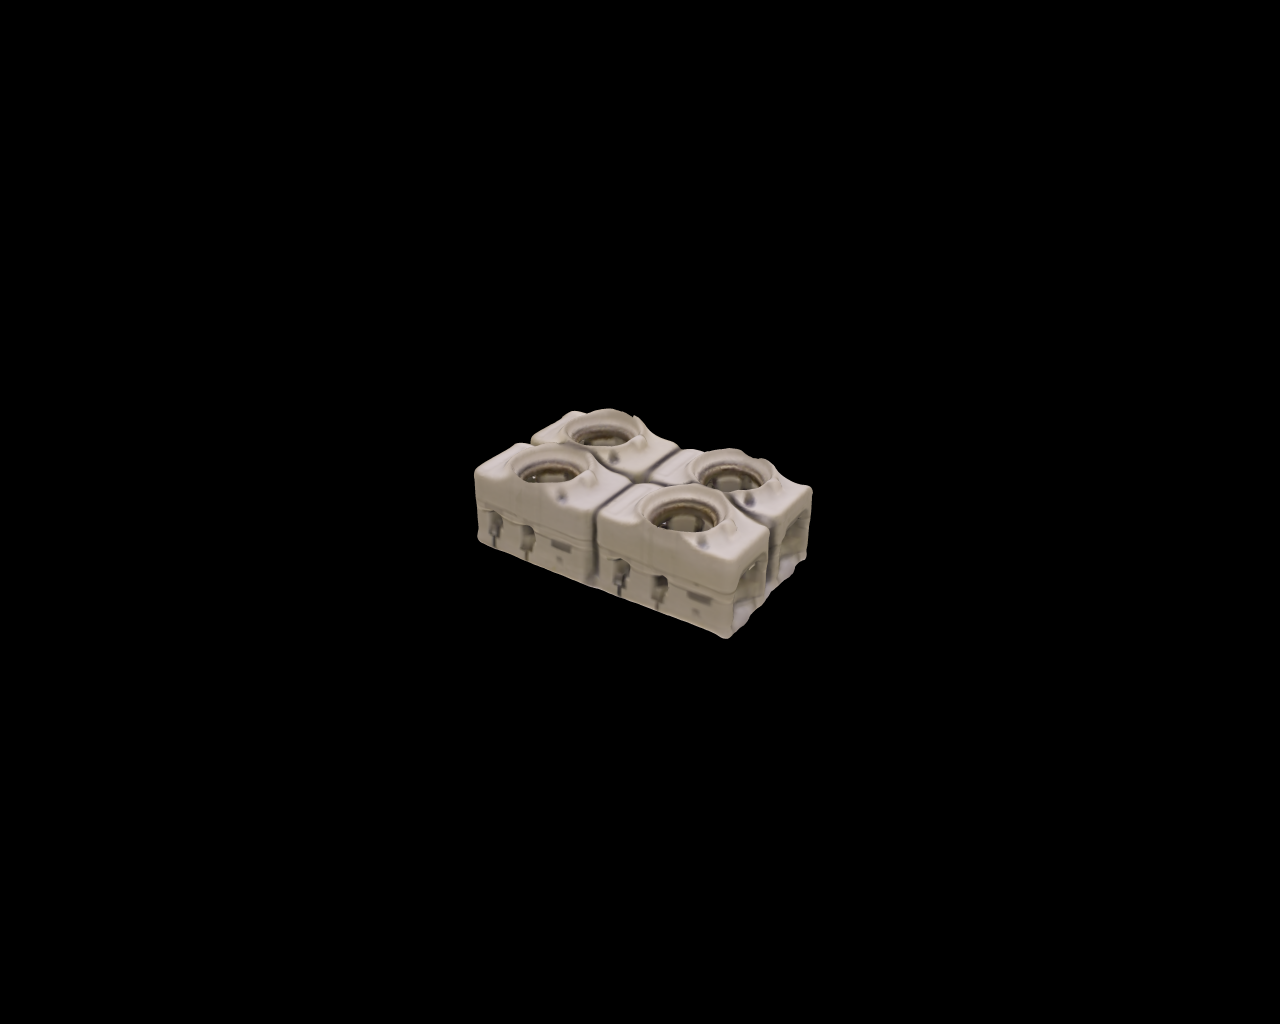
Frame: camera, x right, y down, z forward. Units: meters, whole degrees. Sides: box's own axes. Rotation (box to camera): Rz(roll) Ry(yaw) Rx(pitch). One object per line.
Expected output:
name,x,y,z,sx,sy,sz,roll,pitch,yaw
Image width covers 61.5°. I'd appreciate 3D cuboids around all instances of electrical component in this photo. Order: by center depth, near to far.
electrical component,0.001,-0.003,0.650,0.186,0.060,0.106,20,36,29
